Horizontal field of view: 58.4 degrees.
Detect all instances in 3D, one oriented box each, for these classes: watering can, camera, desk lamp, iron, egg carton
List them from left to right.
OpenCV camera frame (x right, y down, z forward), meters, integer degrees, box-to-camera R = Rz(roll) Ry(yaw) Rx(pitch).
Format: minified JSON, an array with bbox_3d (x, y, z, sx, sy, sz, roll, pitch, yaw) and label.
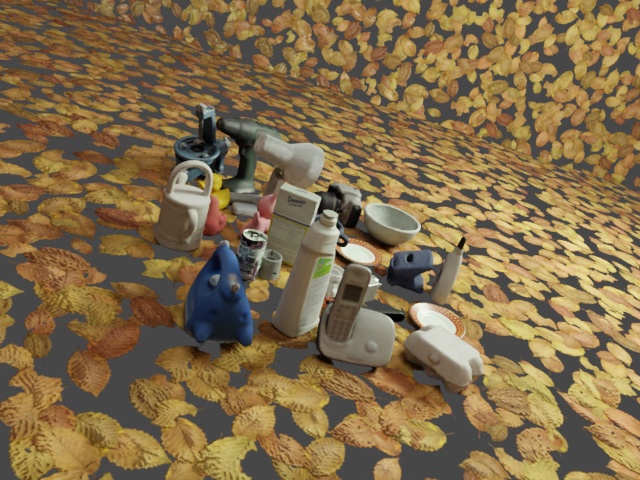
[{"bbox_3d":[-0.290,-0.085,1.223,0.172,0.194,0.101,36,30,31],"label":"watering can"},{"bbox_3d":[-0.179,0.076,1.042,0.119,0.141,0.257,9,27,-21],"label":"iron"},{"bbox_3d":[-0.111,-0.164,1.483,0.204,0.213,0.117,5,29,-27],"label":"desk lamp"},{"bbox_3d":[0.041,-0.115,1.622,0.137,0.101,0.143,7,28,-24],"label":"camera"},{"bbox_3d":[0.239,0.228,1.116,0.150,0.069,0.107,35,30,30],"label":"egg carton"}]

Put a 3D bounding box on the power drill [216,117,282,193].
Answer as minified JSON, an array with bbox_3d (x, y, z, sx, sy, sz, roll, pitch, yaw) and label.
[{"bbox_3d":[-0.208,-0.233,1.558,0.075,0.208,0.230,34,29,29],"label":"power drill"}]

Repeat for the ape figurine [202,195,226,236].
[{"bbox_3d":[-0.253,-0.061,1.320,0.078,0.092,0.076,17,25,-4],"label":"ape figurine"}]

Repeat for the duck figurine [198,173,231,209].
[{"bbox_3d":[-0.270,-0.127,1.447,0.105,0.086,0.077,-6,35,-42],"label":"duck figurine"}]

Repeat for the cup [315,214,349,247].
[{"bbox_3d":[0.013,0.005,1.372,0.117,0.095,0.092,32,28,24],"label":"cup"}]

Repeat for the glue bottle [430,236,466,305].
[{"bbox_3d":[0.310,0.067,1.367,0.037,0.173,0.078,19,25,0],"label":"glue bottle"}]

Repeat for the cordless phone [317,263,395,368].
[{"bbox_3d":[0.080,0.137,1.052,0.148,0.185,0.094,13,26,-13],"label":"cordless phone"}]

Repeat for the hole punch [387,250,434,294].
[{"bbox_3d":[0.220,0.065,1.402,0.101,0.091,0.108,19,25,0],"label":"hole punch"}]

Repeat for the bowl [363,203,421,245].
[{"bbox_3d":[0.190,-0.034,1.597,0.167,0.075,0.167,16,26,-8],"label":"bowl"}]

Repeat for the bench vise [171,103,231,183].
[{"bbox_3d":[-0.316,-0.273,1.548,0.121,0.220,0.207,19,25,1],"label":"bench vise"}]

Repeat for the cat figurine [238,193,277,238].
[{"bbox_3d":[-0.132,-0.061,1.374,0.067,0.118,0.128,25,26,12],"label":"cat figurine"}]
